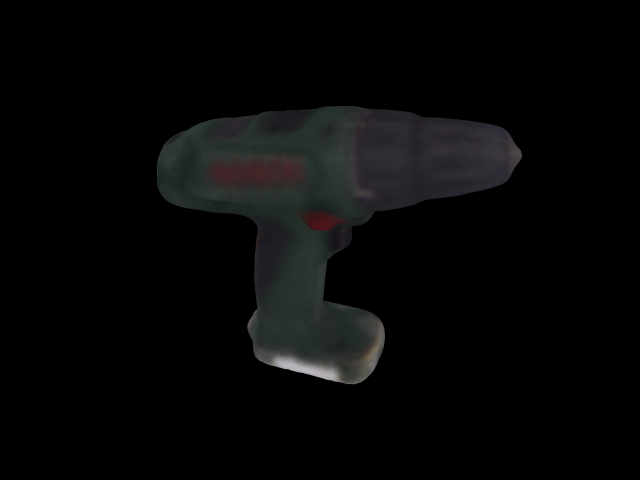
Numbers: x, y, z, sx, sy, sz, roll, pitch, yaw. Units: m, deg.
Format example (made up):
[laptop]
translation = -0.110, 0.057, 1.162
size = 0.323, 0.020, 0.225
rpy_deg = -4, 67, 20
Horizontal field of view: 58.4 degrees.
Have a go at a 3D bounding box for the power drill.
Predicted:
[power drill]
translation = 0.004, 0.001, 0.400
size = 0.229, 0.208, 0.076
rpy_deg = 11, 39, 13
